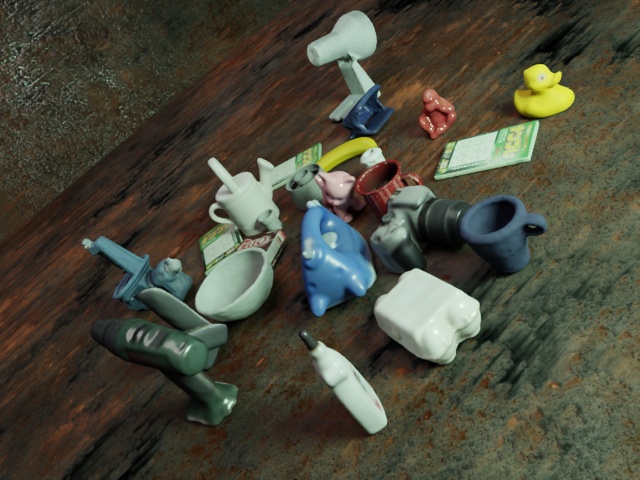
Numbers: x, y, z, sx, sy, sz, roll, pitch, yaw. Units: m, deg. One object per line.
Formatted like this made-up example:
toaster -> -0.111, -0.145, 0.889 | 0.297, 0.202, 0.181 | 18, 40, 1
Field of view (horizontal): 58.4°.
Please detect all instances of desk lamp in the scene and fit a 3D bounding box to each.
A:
desk lamp -> 0.070, -0.448, 1.472 | 0.203, 0.214, 0.117 | -48, 32, -19

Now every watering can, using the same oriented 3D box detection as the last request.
watering can -> -0.179, -0.113, 1.287 | 0.173, 0.194, 0.100 | -48, 32, -18

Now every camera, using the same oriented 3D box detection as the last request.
camera -> 0.166, -0.026, 0.905 | 0.136, 0.101, 0.143 | 7, 52, 50

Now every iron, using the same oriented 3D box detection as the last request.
iron -> 0.009, 0.004, 0.986 | 0.118, 0.142, 0.258 | -27, 32, 16

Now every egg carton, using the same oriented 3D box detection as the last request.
egg carton -> 0.143, 0.103, 0.784 | 0.107, 0.070, 0.149 | -44, 31, -12

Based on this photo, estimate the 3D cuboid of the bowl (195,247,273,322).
bowl -> -0.149, 0.096, 1.087 | 0.167, 0.075, 0.167 | -26, 32, 18

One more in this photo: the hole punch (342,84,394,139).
hole punch -> 0.103, -0.307, 1.367 | 0.100, 0.091, 0.109 | 5, 50, 48

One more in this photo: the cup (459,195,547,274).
cup -> 0.260, -0.001, 0.780 | 0.117, 0.095, 0.092 | 0, 46, 45

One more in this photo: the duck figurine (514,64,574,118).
duck figurine -> 0.392, -0.273, 1.028 | 0.104, 0.086, 0.078 | 6, 51, 49

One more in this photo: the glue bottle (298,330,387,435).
glue bottle -> 0.023, 0.168, 0.714 | 0.037, 0.173, 0.078 | -37, 30, 0

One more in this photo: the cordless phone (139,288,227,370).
cordless phone -> -0.271, 0.151, 1.028 | 0.147, 0.185, 0.094 | -18, 35, 29

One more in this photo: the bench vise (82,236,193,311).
bench vise -> -0.398, 0.054, 1.256 | 0.207, 0.220, 0.121 | -27, 32, 16

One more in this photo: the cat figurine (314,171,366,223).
cat figurine -> 0.031, -0.099, 1.127 | 0.067, 0.118, 0.127 | -44, 31, -11

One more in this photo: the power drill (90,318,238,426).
power drill -> -0.235, 0.201, 0.899 | 0.228, 0.209, 0.076 | -6, 42, 41

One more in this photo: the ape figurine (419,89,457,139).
ape figurine -> 0.236, -0.267, 1.174 | 0.077, 0.092, 0.076 | -8, 41, 39
